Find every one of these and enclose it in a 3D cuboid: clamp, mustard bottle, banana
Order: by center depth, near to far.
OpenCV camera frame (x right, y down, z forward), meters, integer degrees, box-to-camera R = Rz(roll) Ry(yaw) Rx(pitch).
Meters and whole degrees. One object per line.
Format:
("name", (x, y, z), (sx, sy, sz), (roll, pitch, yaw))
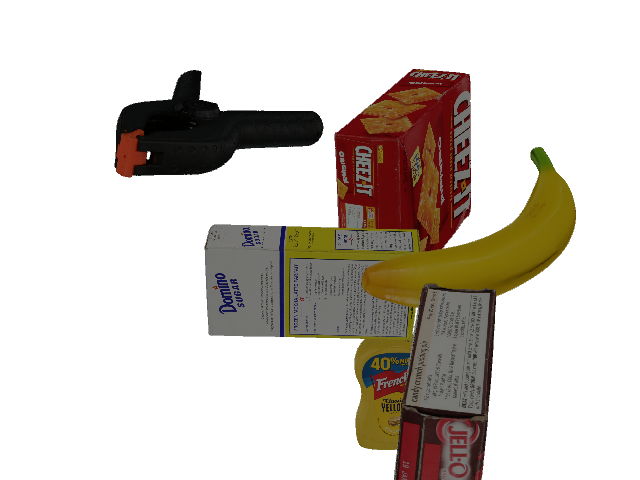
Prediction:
("banana", (0.111, 0.003, 0.692), (0.070, 0.037, 0.197), (35, 47, 27))
("clamp", (-0.090, -0.082, 0.733), (0.120, 0.039, 0.171), (21, 23, 31))
("mustard bottle", (0.092, 0.173, 1.377), (0.096, 0.192, 0.058), (-2, 16, -2))

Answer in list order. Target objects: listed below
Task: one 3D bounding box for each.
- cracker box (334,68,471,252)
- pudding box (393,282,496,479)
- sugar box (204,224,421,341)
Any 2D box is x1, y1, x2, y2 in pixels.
("cracker box", (0.087, -0.060, 1.044), (0.072, 0.164, 0.213), (9, 27, 24))
("pudding box", (0.054, 0.083, 0.471), (0.039, 0.090, 0.113), (7, 25, 6))
("sugar box", (-0.007, 0.035, 0.898), (0.176, 0.093, 0.048), (4, 32, 3))
